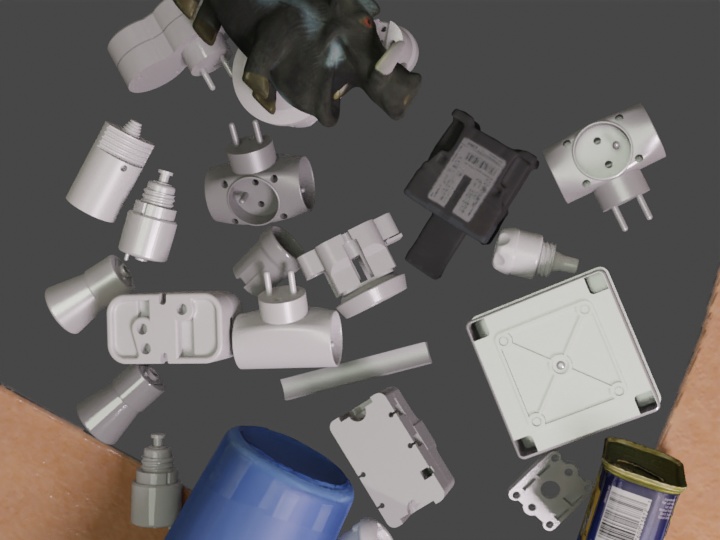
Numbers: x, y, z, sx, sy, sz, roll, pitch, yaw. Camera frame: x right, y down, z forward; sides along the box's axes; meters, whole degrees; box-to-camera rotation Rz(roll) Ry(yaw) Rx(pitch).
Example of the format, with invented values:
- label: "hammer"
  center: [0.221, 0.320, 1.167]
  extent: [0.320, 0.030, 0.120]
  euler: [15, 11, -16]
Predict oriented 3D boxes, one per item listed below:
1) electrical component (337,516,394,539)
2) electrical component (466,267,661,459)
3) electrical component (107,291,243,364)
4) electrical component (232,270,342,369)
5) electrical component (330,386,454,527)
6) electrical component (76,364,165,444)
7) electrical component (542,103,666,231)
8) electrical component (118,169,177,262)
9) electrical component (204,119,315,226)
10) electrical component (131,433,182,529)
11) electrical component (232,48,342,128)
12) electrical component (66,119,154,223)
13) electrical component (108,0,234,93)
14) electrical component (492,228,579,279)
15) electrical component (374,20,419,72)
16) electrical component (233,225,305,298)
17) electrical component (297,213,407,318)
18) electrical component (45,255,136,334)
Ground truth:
- label: "electrical component"
  center: [-0.005, 0.221, 0.822]
  extent: [0.062, 0.048, 0.048]
  euler: [-34, 82, 18]
- label: "electrical component"
  center: [0.147, 0.067, 0.777]
  extent: [0.109, 0.056, 0.108]
  euler: [-23, 85, 13]
- label: "electrical component"
  center: [-0.143, 0.044, 0.846]
  extent: [0.095, 0.059, 0.053]
  euler: [-2, 90, 14]
- label: "electrical component"
  center: [-0.057, 0.037, 0.822]
  extent: [0.077, 0.043, 0.079]
  euler: [-2, 111, 11]
- label: "electrical component"
  center: [0.026, 0.138, 0.807]
  extent: [0.050, 0.056, 0.089]
  euler: [-34, 83, 12]
- label: "electrical component"
  center: [-0.190, 0.104, 0.869]
  extent: [0.065, 0.044, 0.044]
  euler: [-41, 81, 6]
- label: "electrical component"
  center: [0.183, -0.068, 0.773]
  extent: [0.077, 0.044, 0.079]
  euler: [-26, 85, 13]
- label: "electrical component"
  center: [-0.166, -0.042, 0.862]
  extent: [0.040, 0.040, 0.078]
  euler: [17, 94, 13]
- label: "electrical component"
  center: [-0.081, -0.078, 0.829]
  extent: [0.077, 0.044, 0.079]
  euler: [-5, 119, 14]
- label: "electrical component"
  center: [-0.163, 0.170, 0.862]
  extent: [0.040, 0.040, 0.078]
  euler: [2, 91, 14]
- label: "electrical component"
  center: [-0.053, -0.149, 0.828]
  extent: [0.080, 0.051, 0.080]
  euler: [0, 90, 14]
- label: "electrical component"
  center: [-0.199, -0.084, 0.868]
  extent: [0.043, 0.043, 0.081]
  euler: [31, 97, 12]
- label: "electrical component"
  center: [-0.125, -0.178, 0.845]
  extent: [0.138, 0.052, 0.073]
  euler: [-31, 84, 12]
- label: "electrical component"
  center: [0.130, -0.010, 0.792]
  extent: [0.061, 0.035, 0.035]
  euler: [14, 93, 4]
- label: "electrical component"
  center: [0.021, -0.168, 0.812]
  extent: [0.040, 0.046, 0.040]
  euler: [0, 90, 14]
- label: "electrical component"
  center: [-0.071, -0.006, 0.840]
  extent: [0.046, 0.040, 0.040]
  euler: [-43, 81, 17]
- label: "electrical component"
  center: [0.000, 0.000, 0.811]
  extent: [0.078, 0.058, 0.057]
  euler: [-27, 87, -5]
- label: "electrical component"
  center: [-0.217, 0.017, 0.875]
  extent: [0.065, 0.044, 0.044]
  euler: [-32, 83, 7]
